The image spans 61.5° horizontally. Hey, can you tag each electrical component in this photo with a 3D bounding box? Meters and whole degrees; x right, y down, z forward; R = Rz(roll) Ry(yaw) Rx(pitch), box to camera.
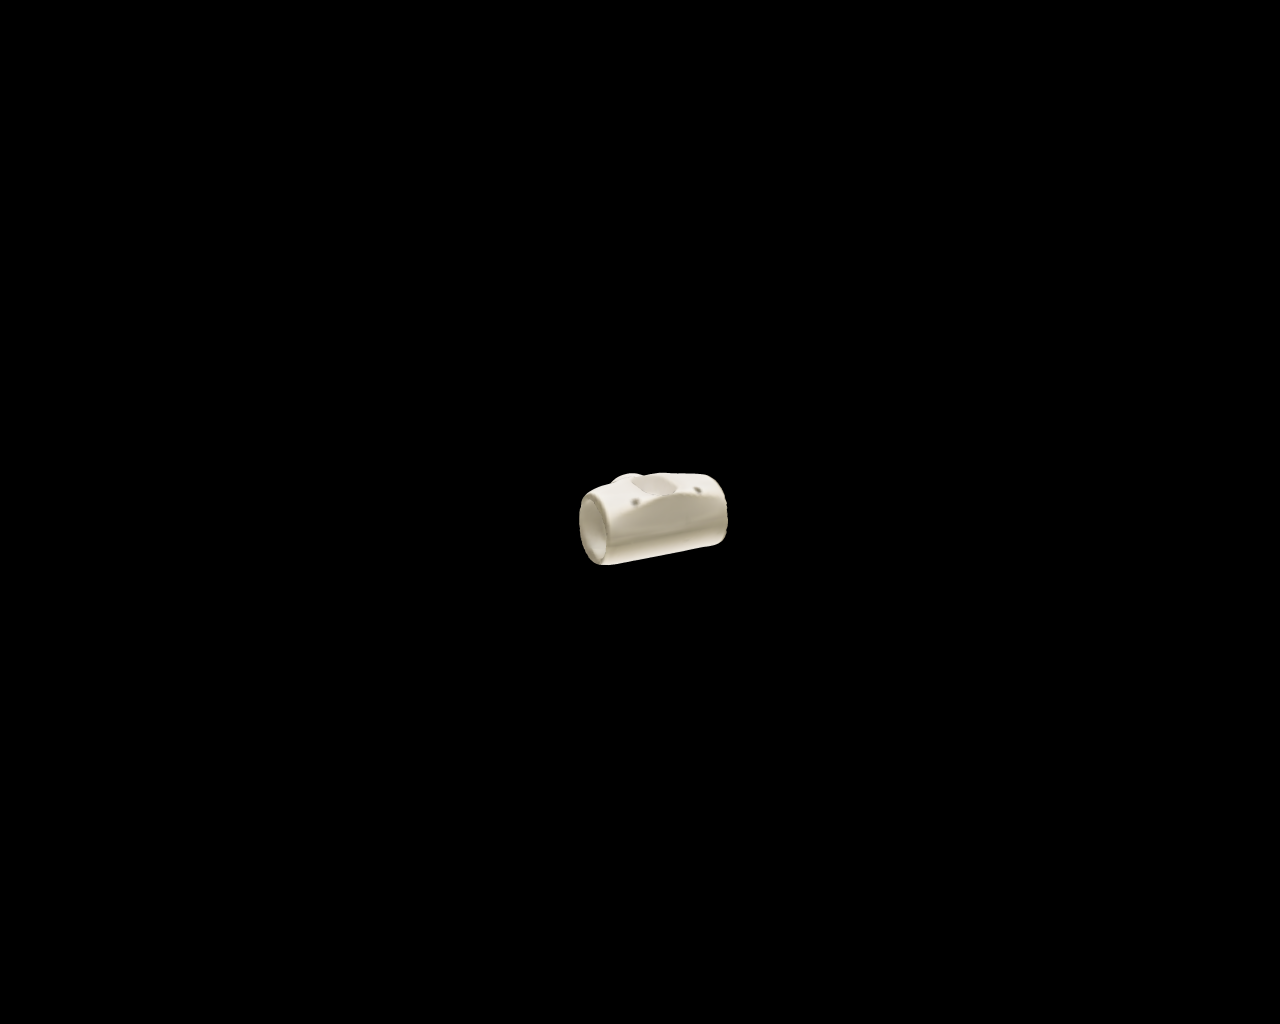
[{"bbox_3d":[0.001,-0.003,0.650,0.077,0.043,0.079,-10,24,-22],"label":"electrical component"}]
